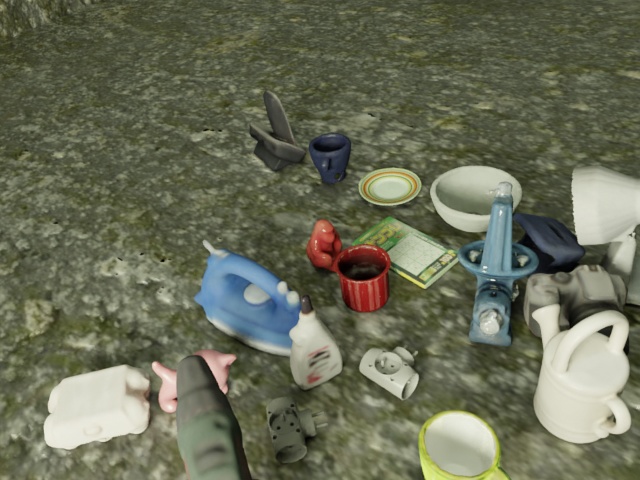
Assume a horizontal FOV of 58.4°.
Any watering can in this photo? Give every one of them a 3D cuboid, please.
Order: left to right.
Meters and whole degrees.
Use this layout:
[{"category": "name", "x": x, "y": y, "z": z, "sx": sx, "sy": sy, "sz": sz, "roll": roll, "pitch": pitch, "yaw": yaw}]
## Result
[{"category": "watering can", "x": 0.326, "y": 0.156, "z": 0.723, "sx": 0.101, "sy": 0.194, "sz": 0.172, "roll": -31, "pitch": 45, "yaw": -24}]

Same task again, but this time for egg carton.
[{"category": "egg carton", "x": -0.321, "y": 0.245, "z": 0.834, "sx": 0.150, "sy": 0.069, "sz": 0.107, "roll": -13, "pitch": 40, "yaw": -5}]

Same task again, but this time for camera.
[{"category": "camera", "x": 0.386, "y": 0.108, "z": 0.841, "sx": 0.143, "sy": 0.101, "sz": 0.137, "roll": -2, "pitch": 40, "yaw": 8}]

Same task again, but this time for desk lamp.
[{"category": "desk lamp", "x": 0.480, "y": -0.012, "z": 0.877, "sx": 0.202, "sy": 0.214, "sz": 0.118, "roll": 9, "pitch": 43, "yaw": 21}]

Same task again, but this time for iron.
[{"category": "iron", "x": -0.091, "y": 0.089, "z": 0.920, "sx": 0.257, "sy": 0.142, "sz": 0.119, "roll": 21, "pitch": 48, "yaw": 31}]

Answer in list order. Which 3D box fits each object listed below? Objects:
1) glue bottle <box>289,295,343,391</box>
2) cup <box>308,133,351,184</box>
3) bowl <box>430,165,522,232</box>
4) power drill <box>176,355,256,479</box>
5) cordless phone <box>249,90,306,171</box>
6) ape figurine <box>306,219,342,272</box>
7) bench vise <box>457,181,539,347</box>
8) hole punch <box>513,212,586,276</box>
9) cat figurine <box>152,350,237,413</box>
[{"category": "glue bottle", "x": -0.011, "y": 0.142, "z": 0.818, "sx": 0.078, "sy": 0.173, "sz": 0.037, "roll": -27, "pitch": 43, "yaw": -20}, {"category": "cup", "x": 0.024, "y": -0.162, "z": 1.231, "sx": 0.091, "sy": 0.095, "sz": 0.118, "roll": 1, "pitch": 41, "yaw": 11}, {"category": "bowl", "x": 0.293, "y": -0.067, "z": 1.085, "sx": 0.167, "sy": 0.075, "sz": 0.167, "roll": -5, "pitch": 40, "yaw": 5}, {"category": "power drill", "x": -0.108, "y": 0.273, "z": 0.654, "sx": 0.076, "sy": 0.209, "sz": 0.229, "roll": -19, "pitch": 41, "yaw": -11}, {"category": "cordless phone", "x": -0.109, "y": -0.269, "z": 1.311, "sx": 0.094, "sy": 0.185, "sz": 0.147, "roll": -31, "pitch": 45, "yaw": -24}, {"category": "ape figurine", "x": 0.010, "y": 0.004, "z": 1.040, "sx": 0.075, "sy": 0.092, "sz": 0.078, "roll": 21, "pitch": 49, "yaw": 31}, {"category": "bench vise", "x": 0.274, "y": 0.038, "z": 0.851, "sx": 0.121, "sy": 0.220, "sz": 0.207, "roll": -6, "pitch": 40, "yaw": 4}, {"category": "hole punch", "x": 0.387, "y": 0.000, "z": 0.976, "sx": 0.101, "sy": 0.091, "sz": 0.108, "roll": -14, "pitch": 40, "yaw": -6}, {"category": "cat figurine", "x": -0.181, "y": 0.196, "z": 0.828, "sx": 0.127, "sy": 0.118, "sz": 0.067, "roll": 2, "pitch": 41, "yaw": 13}]
